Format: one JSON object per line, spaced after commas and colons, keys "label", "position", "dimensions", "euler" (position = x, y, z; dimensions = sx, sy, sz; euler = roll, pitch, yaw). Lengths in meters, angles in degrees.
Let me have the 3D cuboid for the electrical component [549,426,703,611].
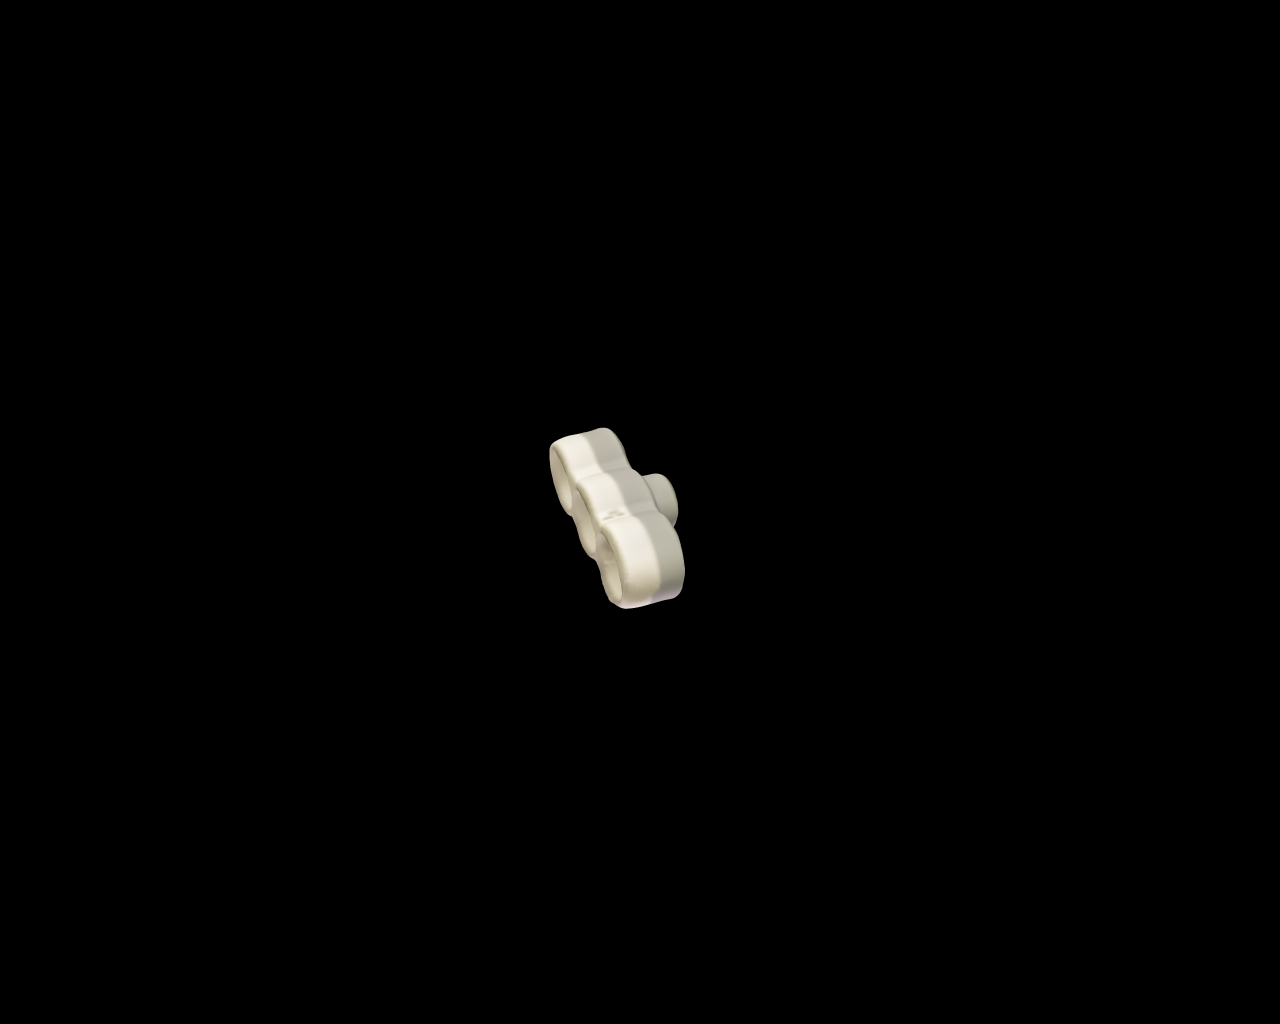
{"label": "electrical component", "position": [0.001, -0.003, 0.650], "dimensions": [0.074, 0.052, 0.138], "euler": [-14, 42, -16]}
